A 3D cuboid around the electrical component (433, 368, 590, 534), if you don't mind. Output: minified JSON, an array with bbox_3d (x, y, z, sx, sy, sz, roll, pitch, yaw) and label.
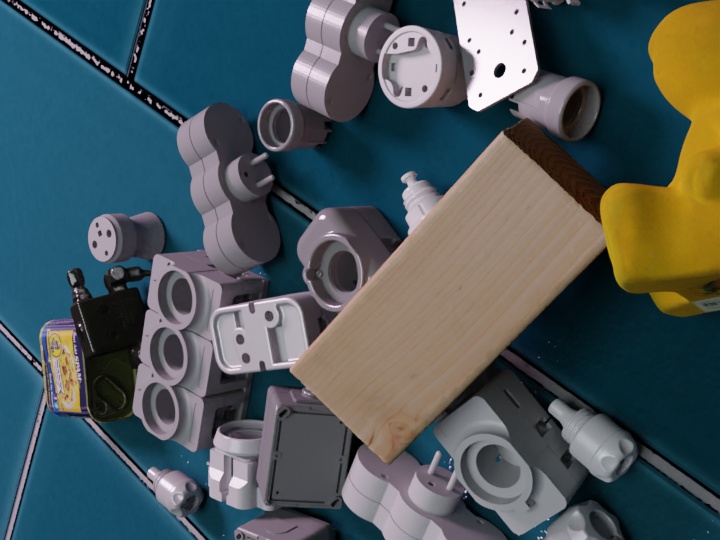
[{"bbox_3d":[0.098,0.120,0.705,0.089,0.056,0.050,51,126,6],"label":"electrical component"}]

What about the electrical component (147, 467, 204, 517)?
[{"bbox_3d":[-0.172,0.198,0.981,0.061,0.035,0.035,26,111,39],"label":"electrical component"}]

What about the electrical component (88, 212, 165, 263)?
[{"bbox_3d":[-0.213,-0.030,0.980,0.045,0.055,0.045,5,97,40],"label":"electrical component"}]

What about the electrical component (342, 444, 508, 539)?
[{"bbox_3d":[0.051,0.165,0.769,0.138,0.052,0.073,36,117,34],"label":"electrical component"}]

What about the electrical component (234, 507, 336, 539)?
[{"bbox_3d":[-0.056,0.248,0.871,0.062,0.061,0.096,9,108,40],"label":"electrical component"}]

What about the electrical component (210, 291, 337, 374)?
[{"bbox_3d":[-0.062,0.048,0.848,0.095,0.059,0.053,-10,91,35],"label":"electrical component"}]

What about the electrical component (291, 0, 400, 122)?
[{"bbox_3d":[0.003,-0.173,0.777,0.074,0.052,0.138,31,114,35],"label":"electrical component"}]

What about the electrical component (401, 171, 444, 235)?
[{"bbox_3d":[0.052,-0.034,0.757,0.040,0.040,0.078,-41,68,36],"label":"electrical component"}]

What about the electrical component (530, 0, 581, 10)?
[{"bbox_3d":[0.128,-0.201,0.672,0.064,0.042,0.081,-34,72,40],"label":"electrical component"}]

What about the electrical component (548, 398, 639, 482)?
[{"bbox_3d":[0.147,0.105,0.691,0.061,0.035,0.035,42,120,33],"label":"electrical component"}]

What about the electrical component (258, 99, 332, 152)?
[{"bbox_3d":[-0.050,-0.112,0.834,0.040,0.046,0.040,5,98,41],"label":"electrical component"}]

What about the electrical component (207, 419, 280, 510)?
[{"bbox_3d":[-0.093,0.159,0.893,0.078,0.058,0.057,11,105,40],"label":"electrical component"}]

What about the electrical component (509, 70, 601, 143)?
[{"bbox_3d":[0.124,-0.107,0.688,0.046,0.040,0.040,30,114,42],"label":"electrical component"}]

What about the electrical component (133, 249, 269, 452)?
[{"bbox_3d":[-0.142,0.068,0.923,0.089,0.062,0.150,23,109,38],"label":"electrical component"}]

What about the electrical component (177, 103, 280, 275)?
[{"bbox_3d":[-0.096,-0.072,0.875,0.074,0.052,0.138,-23,79,40],"label":"electrical component"}]

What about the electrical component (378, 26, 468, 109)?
[{"bbox_3d":[0.049,-0.139,0.744,0.055,0.047,0.055,5,98,41],"label":"electrical component"}]

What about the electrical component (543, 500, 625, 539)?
[{"bbox_3d":[0.139,0.182,0.700,0.043,0.043,0.062,54,127,23],"label":"electrical component"}]

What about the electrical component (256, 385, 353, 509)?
[{"bbox_3d":[-0.043,0.128,0.831,0.061,0.062,0.096,-135,52,-73],"label":"electrical component"}]

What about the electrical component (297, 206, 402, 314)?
[{"bbox_3d":[0.000,0.000,0.793,0.095,0.059,0.053,54,125,24],"label":"electrical component"}]
